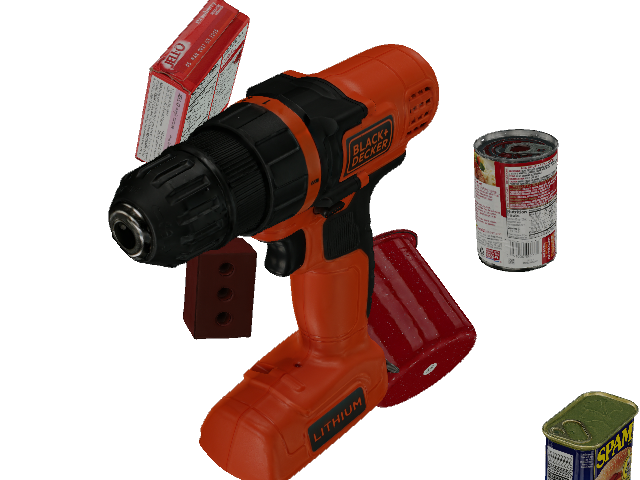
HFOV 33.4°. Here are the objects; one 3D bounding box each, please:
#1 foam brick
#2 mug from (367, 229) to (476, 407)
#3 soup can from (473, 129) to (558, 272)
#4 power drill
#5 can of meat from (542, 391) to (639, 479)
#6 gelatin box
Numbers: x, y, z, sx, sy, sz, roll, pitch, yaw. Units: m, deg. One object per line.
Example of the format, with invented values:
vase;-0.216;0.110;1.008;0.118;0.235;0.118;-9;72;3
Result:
foam brick;-0.088;0.040;0.924;0.053;0.078;0.051;-1;15;-18
mug;0.037;0.060;0.690;0.117;0.081;0.093;-37;-23;6
soup can;0.163;-0.033;0.886;0.068;0.102;0.068;-5;25;2
power drill;-0.016;0.019;0.478;0.057;0.188;0.184;28;40;30
can of meat;0.248;0.200;0.984;0.058;0.084;0.101;14;26;39
gelatin box;-0.079;-0.093;0.647;0.030;0.073;0.089;30;-34;4
